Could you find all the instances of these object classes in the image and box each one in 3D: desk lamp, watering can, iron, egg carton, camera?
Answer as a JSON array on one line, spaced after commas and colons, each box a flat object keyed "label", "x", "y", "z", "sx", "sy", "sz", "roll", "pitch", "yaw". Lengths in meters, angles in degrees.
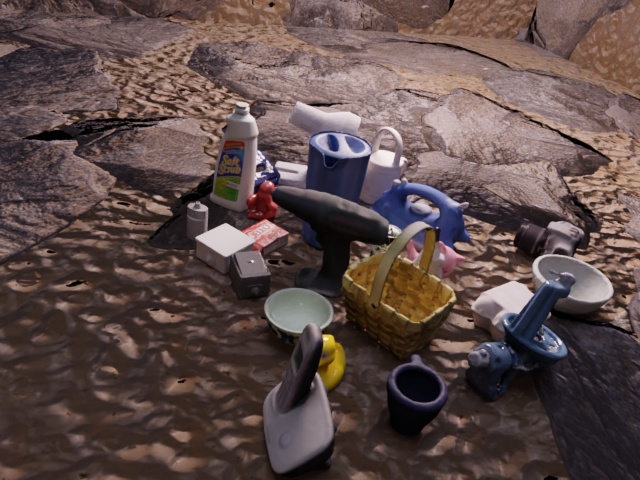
[{"label": "desk lamp", "x": -0.011, "y": -0.239, "z": 1.464, "sx": 0.203, "sy": 0.213, "sz": 0.118, "roll": 10, "pitch": 33, "yaw": -1}, {"label": "watering can", "x": 0.156, "y": -0.189, "z": 1.452, "sx": 0.100, "sy": 0.194, "sz": 0.173, "roll": 26, "pitch": 36, "yaw": 23}, {"label": "iron", "x": 0.230, "y": -0.073, "z": 1.344, "sx": 0.257, "sy": 0.141, "sz": 0.119, "roll": 31, "pitch": 38, "yaw": 28}, {"label": "egg carton", "x": 0.375, "y": 0.140, "z": 1.128, "sx": 0.151, "sy": 0.069, "sz": 0.107, "roll": -15, "pitch": 41, "yaw": -33}, {"label": "camera", "x": 0.544, "y": -0.003, "z": 1.364, "sx": 0.136, "sy": 0.101, "sz": 0.143, "roll": 26, "pitch": 36, "yaw": 23}]

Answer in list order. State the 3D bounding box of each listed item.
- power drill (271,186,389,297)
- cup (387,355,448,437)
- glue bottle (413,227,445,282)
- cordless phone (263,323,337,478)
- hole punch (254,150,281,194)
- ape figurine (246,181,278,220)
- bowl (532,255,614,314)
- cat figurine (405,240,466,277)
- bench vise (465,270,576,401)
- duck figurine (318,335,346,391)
[{"label": "power drill", "x": 0.010, "y": 0.004, "z": 1.105, "sx": 0.229, "sy": 0.208, "sz": 0.075, "roll": 8, "pitch": 33, "yaw": -4}, {"label": "cup", "x": 0.140, "y": 0.244, "z": 0.882, "sx": 0.091, "sy": 0.095, "sz": 0.117, "roll": 10, "pitch": 33, "yaw": -1}, {"label": "glue bottle", "x": 0.211, "y": 0.049, "z": 1.125, "sx": 0.078, "sy": 0.173, "sz": 0.037, "roll": 13, "pitch": 33, "yaw": 4}, {"label": "cordless phone", "x": -0.022, "y": 0.219, "z": 0.790, "sx": 0.094, "sy": 0.185, "sz": 0.147, "roll": -1, "pitch": 35, "yaw": -16}, {"label": "hole punch", "x": -0.157, "y": -0.165, "z": 1.422, "sx": 0.100, "sy": 0.091, "sz": 0.109, "roll": 30, "pitch": 38, "yaw": 27}, {"label": "ape figurine", "x": -0.127, "y": -0.094, "z": 1.322, "sx": 0.077, "sy": 0.092, "sz": 0.076, "roll": 33, "pitch": 39, "yaw": 31}, {"label": "bowl", "x": 0.524, "y": 0.106, "z": 1.217, "sx": 0.167, "sy": 0.075, "sz": 0.167, "roll": 7, "pitch": 33, "yaw": -5}, {"label": "cat figurine", "x": 0.230, "y": 0.043, "z": 1.191, "sx": 0.127, "sy": 0.118, "sz": 0.067, "roll": 28, "pitch": 37, "yaw": 25}, {"label": "bench vise", "x": 0.345, "y": 0.162, "z": 0.948, "sx": 0.121, "sy": 0.220, "sz": 0.208, "roll": 32, "pitch": 39, "yaw": 30}, {"label": "duck figurine", "x": 0.005, "y": 0.191, "z": 0.932, "sx": 0.077, "sy": 0.086, "sz": 0.105, "roll": 30, "pitch": 38, "yaw": 27}]
